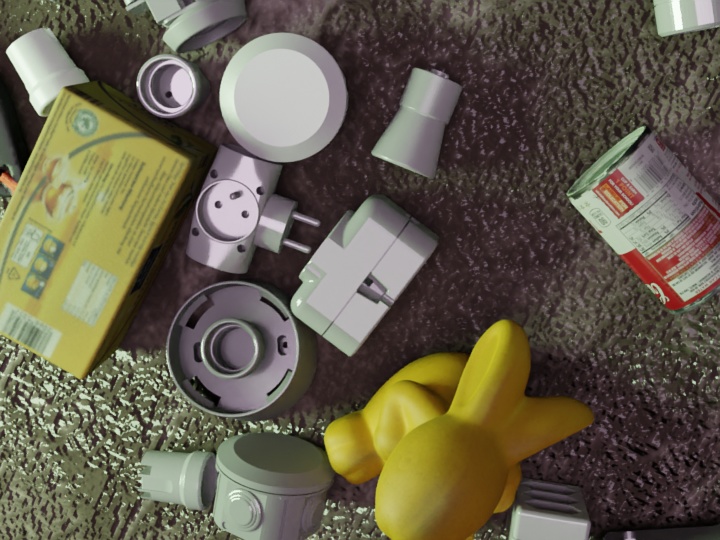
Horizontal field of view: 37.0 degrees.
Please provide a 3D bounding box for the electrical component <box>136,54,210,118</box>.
[{"bbox_3d":[-0.120,-0.120,0.702,0.040,0.046,0.040,1,99,6],"label":"electrical component"}]

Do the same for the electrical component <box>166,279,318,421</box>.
[{"bbox_3d":[-0.081,0.055,0.730,0.099,0.064,0.099,-1,85,7],"label":"electrical component"}]

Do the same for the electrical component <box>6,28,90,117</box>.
[{"bbox_3d":[-0.207,-0.131,0.713,0.040,0.040,0.046,-33,89,10],"label":"electrical component"}]

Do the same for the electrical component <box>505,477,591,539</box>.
[{"bbox_3d":[0.121,0.187,0.717,0.047,0.065,0.076,8,99,4],"label":"electrical component"}]

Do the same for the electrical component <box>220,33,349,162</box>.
[{"bbox_3d":[-0.046,-0.111,0.694,0.080,0.051,0.080,1,99,6],"label":"electrical component"}]

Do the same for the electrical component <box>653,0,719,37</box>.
[{"bbox_3d":[0.246,-0.191,0.650,0.138,0.052,0.073,-9,98,7],"label":"electrical component"}]

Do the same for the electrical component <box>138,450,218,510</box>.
[{"bbox_3d":[-0.127,0.145,0.750,0.046,0.040,0.040,4,100,11],"label":"electrical component"}]

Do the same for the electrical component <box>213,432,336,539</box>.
[{"bbox_3d":[-0.059,0.145,0.723,0.080,0.080,0.051,12,105,4],"label":"electrical component"}]

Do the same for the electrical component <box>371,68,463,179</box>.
[{"bbox_3d":[0.039,-0.097,0.693,0.044,0.044,0.065,22,96,2],"label":"electrical component"}]

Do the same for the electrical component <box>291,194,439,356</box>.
[{"bbox_3d":[0.000,0.000,0.705,0.059,0.053,0.095,37,101,-1],"label":"electrical component"}]

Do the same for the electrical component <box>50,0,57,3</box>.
[{"bbox_3d":[-0.208,-0.209,0.698,0.055,0.048,0.066,2,100,-2],"label":"electrical component"}]

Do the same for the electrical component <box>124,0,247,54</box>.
[{"bbox_3d":[-0.108,-0.175,0.687,0.078,0.058,0.057,-26,93,9],"label":"electrical component"}]

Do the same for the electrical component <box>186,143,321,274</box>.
[{"bbox_3d":[-0.066,-0.035,0.711,0.079,0.044,0.077,20,100,2],"label":"electrical component"}]
